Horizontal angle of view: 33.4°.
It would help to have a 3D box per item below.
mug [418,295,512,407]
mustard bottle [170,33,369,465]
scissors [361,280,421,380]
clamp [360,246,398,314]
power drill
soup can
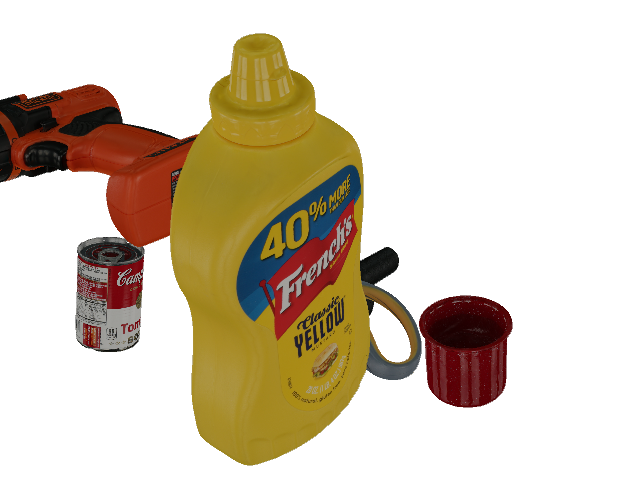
[{"bbox_3d":[0.153,0.109,1.097,0.093,0.081,0.117,10,36,23],"label":"mug"},{"bbox_3d":[-0.020,0.002,0.455,0.058,0.192,0.096,27,47,33],"label":"mustard bottle"},{"bbox_3d":[-0.017,0.022,0.672,0.096,0.016,0.202,-28,53,-22],"label":"scissors"},{"bbox_3d":[0.000,0.042,0.958,0.120,0.039,0.171,-2,18,14],"label":"clamp"},{"bbox_3d":[-0.166,-0.053,0.719,0.188,0.057,0.184,21,33,32],"label":"power drill"},{"bbox_3d":[-0.218,0.056,1.103,0.068,0.102,0.068,6,21,-2],"label":"soup can"}]
